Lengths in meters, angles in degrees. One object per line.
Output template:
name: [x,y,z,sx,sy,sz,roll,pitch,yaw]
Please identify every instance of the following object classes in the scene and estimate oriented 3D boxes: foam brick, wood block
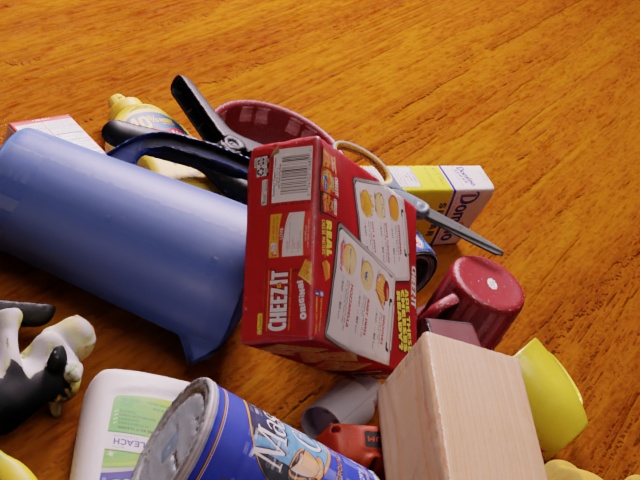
foam brick: [0.110,0.118,0.988,0.052,0.078,0.051,8,41,-22]
wood block: [0.108,0.182,0.800,0.090,0.090,0.206,18,39,-19]

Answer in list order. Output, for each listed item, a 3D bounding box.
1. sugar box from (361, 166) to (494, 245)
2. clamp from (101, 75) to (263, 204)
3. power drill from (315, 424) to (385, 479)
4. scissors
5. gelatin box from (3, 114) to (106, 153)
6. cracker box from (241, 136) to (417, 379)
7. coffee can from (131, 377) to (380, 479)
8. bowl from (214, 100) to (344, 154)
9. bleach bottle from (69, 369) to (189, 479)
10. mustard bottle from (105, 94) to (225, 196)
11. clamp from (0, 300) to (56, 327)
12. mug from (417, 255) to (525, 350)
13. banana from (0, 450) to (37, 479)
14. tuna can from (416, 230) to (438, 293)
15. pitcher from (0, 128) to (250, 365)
sugar box: [0.098,-0.035,1.157,0.175,0.093,0.048,-1,49,-33]
clamp: [-0.094,-0.088,1.052,0.210,0.036,0.164,29,32,-3]
power drill: [0.046,0.233,0.822,0.184,0.057,0.188,11,41,-26]
scissors: [0.082,-0.026,1.051,0.202,0.016,0.096,39,46,8]
gelatin box: [-0.255,-0.083,1.047,0.089,0.030,0.073,44,37,23]
cracker box: [0.014,0.025,0.909,0.213,0.072,0.164,29,59,-60]
coffee can: [-0.044,0.170,0.715,0.140,0.103,0.102,32,33,-17]
bowl: [-0.053,-0.082,1.152,0.162,0.055,0.162,17,37,-13]
bleach bottle: [-0.126,0.208,0.739,0.102,0.068,0.251,15,40,-19]
mustard bottle: [-0.163,-0.084,1.082,0.096,0.058,0.192,-10,49,-42]
clamp: [-0.293,0.051,0.825,0.120,0.039,0.171,48,60,2]
mug: [0.142,0.071,1.062,0.117,0.082,0.093,-7,47,-38]
banana: [-0.205,0.220,0.691,0.069,0.037,0.198,14,41,-22]
tuna can: [0.075,0.030,1.068,0.085,0.086,0.034,-7,49,-38]
pitcher: [-0.163,-0.014,0.930,0.243,0.145,0.149,23,30,-1]
